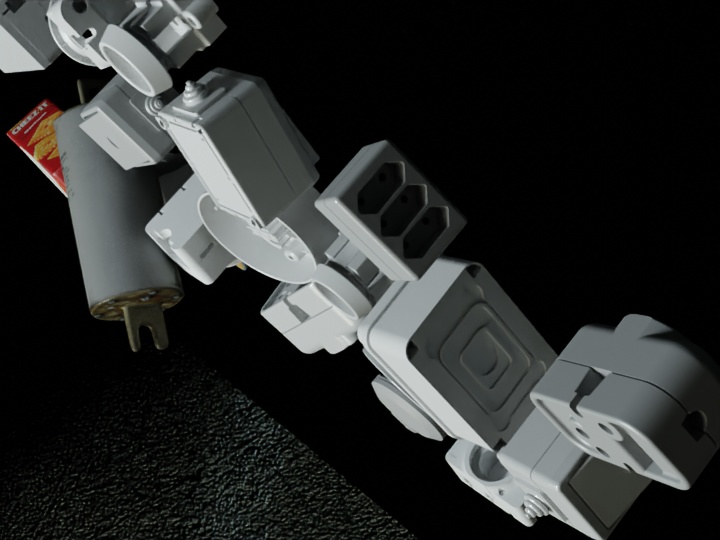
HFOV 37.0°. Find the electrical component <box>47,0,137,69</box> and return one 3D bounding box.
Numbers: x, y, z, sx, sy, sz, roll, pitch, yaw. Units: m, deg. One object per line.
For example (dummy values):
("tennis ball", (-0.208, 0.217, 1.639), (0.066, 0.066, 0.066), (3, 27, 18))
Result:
("electrical component", (-0.159, -0.157, 0.663), (0.078, 0.058, 0.057), (46, 163, -23))

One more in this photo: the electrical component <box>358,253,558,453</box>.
("electrical component", (0.063, 0.051, 0.675), (0.113, 0.078, 0.057), (48, 162, -28))

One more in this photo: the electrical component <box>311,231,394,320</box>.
("electrical component", (0.000, 0.000, 0.733), (0.048, 0.055, 0.066), (30, 164, 38))

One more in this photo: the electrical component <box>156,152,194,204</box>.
("electrical component", (-0.185, -0.076, 0.985), (0.121, 0.079, 0.063), (22, 136, 54))

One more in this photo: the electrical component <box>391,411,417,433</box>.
("electrical component", (0.046, 0.124, 1.047), (0.062, 0.043, 0.043), (43, 167, -5))

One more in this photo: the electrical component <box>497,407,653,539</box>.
("electrical component", (0.133, 0.110, 0.630), (0.061, 0.096, 0.061), (49, 165, -31))

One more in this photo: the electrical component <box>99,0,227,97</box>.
("electrical component", (-0.115, -0.133, 0.615), (0.048, 0.055, 0.066), (48, 165, -30))

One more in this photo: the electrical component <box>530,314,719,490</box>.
("electrical component", (0.139, 0.062, 0.536), (0.053, 0.059, 0.095), (45, 166, -20))

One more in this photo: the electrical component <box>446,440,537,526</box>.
("electrical component", (0.130, 0.184, 0.990), (0.089, 0.050, 0.055), (30, 164, 37))

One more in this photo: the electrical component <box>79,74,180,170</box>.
("electrical component", (-0.168, -0.115, 0.813), (0.062, 0.061, 0.096), (45, 166, -19))

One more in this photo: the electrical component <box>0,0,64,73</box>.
("electrical component", (-0.259, -0.199, 0.790), (0.089, 0.061, 0.150), (47, 166, -26))

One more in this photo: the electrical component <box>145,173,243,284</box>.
("electrical component", (-0.112, -0.040, 0.842), (0.050, 0.089, 0.055), (29, 163, 41))

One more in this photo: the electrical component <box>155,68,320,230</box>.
("electrical component", (-0.076, -0.084, 0.672), (0.062, 0.061, 0.096), (24, 151, 50))

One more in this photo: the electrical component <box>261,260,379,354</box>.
("electrical component", (-0.024, 0.025, 0.832), (0.059, 0.053, 0.095), (44, 142, -13))

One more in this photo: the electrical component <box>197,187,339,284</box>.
("electrical component", (-0.061, -0.036, 0.768), (0.099, 0.064, 0.099), (38, 167, 10))

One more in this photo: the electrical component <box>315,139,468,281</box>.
("electrical component", (0.011, -0.032, 0.614), (0.066, 0.047, 0.077), (44, 166, -15))

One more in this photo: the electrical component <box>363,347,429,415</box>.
("electrical component", (0.051, 0.080, 0.833), (0.099, 0.064, 0.099), (38, 167, 11))

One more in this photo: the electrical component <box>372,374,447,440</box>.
("electrical component", (0.054, 0.110, 0.956), (0.080, 0.051, 0.080), (38, 167, 10))
